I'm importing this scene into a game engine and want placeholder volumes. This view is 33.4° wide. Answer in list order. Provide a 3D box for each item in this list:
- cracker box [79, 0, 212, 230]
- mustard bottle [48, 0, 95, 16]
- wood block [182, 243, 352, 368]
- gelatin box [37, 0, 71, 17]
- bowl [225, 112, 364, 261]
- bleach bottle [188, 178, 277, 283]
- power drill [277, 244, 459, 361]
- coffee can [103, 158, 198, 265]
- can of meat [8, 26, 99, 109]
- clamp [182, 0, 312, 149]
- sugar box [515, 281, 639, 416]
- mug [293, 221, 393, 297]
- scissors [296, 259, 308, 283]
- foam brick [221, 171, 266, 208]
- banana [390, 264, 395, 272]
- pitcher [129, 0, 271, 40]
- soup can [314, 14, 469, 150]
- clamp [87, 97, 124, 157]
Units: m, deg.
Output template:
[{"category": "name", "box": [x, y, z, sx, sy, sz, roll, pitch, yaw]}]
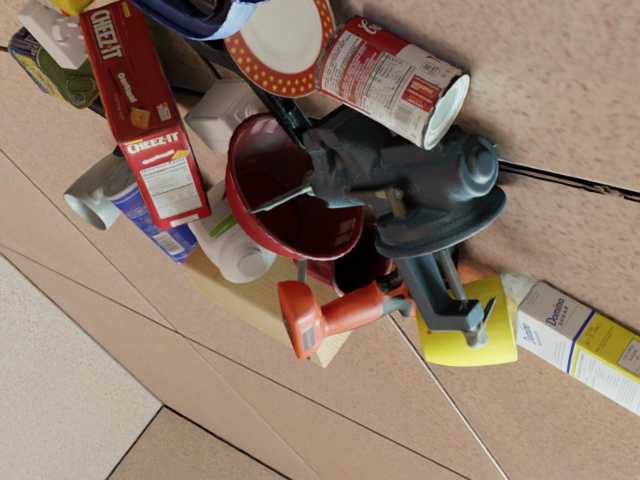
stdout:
[{"category": "cracker box", "box": [-0.184, -0.127, 1.138, 0.214, 0.072, 0.164, 82, 168, -67]}, {"category": "mustard bottle", "box": [-0.308, -0.307, 1.066, 0.192, 0.058, 0.096, 33, 152, 14]}, {"category": "wood block", "box": [-0.058, 0.061, 1.340, 0.206, 0.090, 0.090, 28, 160, 27]}, {"category": "gelatin box", "box": [-0.308, -0.290, 1.157, 0.089, 0.030, 0.073, 30, 163, 19]}, {"category": "bowl", "box": [-0.036, -0.042, 1.037, 0.162, 0.162, 0.055, 41, 133, -13]}, {"category": "bleach bottle", "box": [-0.096, -0.004, 1.208, 0.068, 0.102, 0.251, 47, -175, -19]}, {"category": "power drill", "box": [0.053, 0.050, 1.093, 0.184, 0.187, 0.057, 86, 165, -58]}, {"category": "coffee can", "box": [-0.207, -0.050, 1.438, 0.140, 0.102, 0.103, 46, 160, -27]}, {"category": "can of meat", "box": [-0.329, -0.218, 1.329, 0.084, 0.057, 0.102, 23, 156, 43]}, {"category": "clamp", "box": [-0.063, -0.178, 0.962, 0.210, 0.036, 0.165, 39, 155, -5]}, {"category": "sugar box", "box": [0.275, 0.113, 1.036, 0.176, 0.048, 0.093, 34, 162, 22]}, {"category": "mug", "box": [0.020, 0.002, 1.185, 0.082, 0.093, 0.117, 24, 136, 46]}, {"category": "scissors", "box": [-0.008, 0.001, 1.142, 0.096, 0.016, 0.202, -15, 84, 46]}, {"category": "foam brick", "box": [-0.060, -0.063, 1.113, 0.051, 0.078, 0.053, 36, 137, -21]}, {"category": "banana", "box": [0.063, 0.041, 1.266, 0.198, 0.037, 0.069, 31, 161, 19]}, {"category": "pitcher", "box": [-0.113, -0.254, 0.708, 0.243, 0.149, 0.145, 33, 164, 24]}, {"category": "soup can", "box": [0.055, -0.122, 0.828, 0.102, 0.068, 0.068, 31, 161, 16]}, {"category": "clamp", "box": [-0.250, -0.155, 1.365, 0.172, 0.039, 0.120, 2, 143, 49]}]
